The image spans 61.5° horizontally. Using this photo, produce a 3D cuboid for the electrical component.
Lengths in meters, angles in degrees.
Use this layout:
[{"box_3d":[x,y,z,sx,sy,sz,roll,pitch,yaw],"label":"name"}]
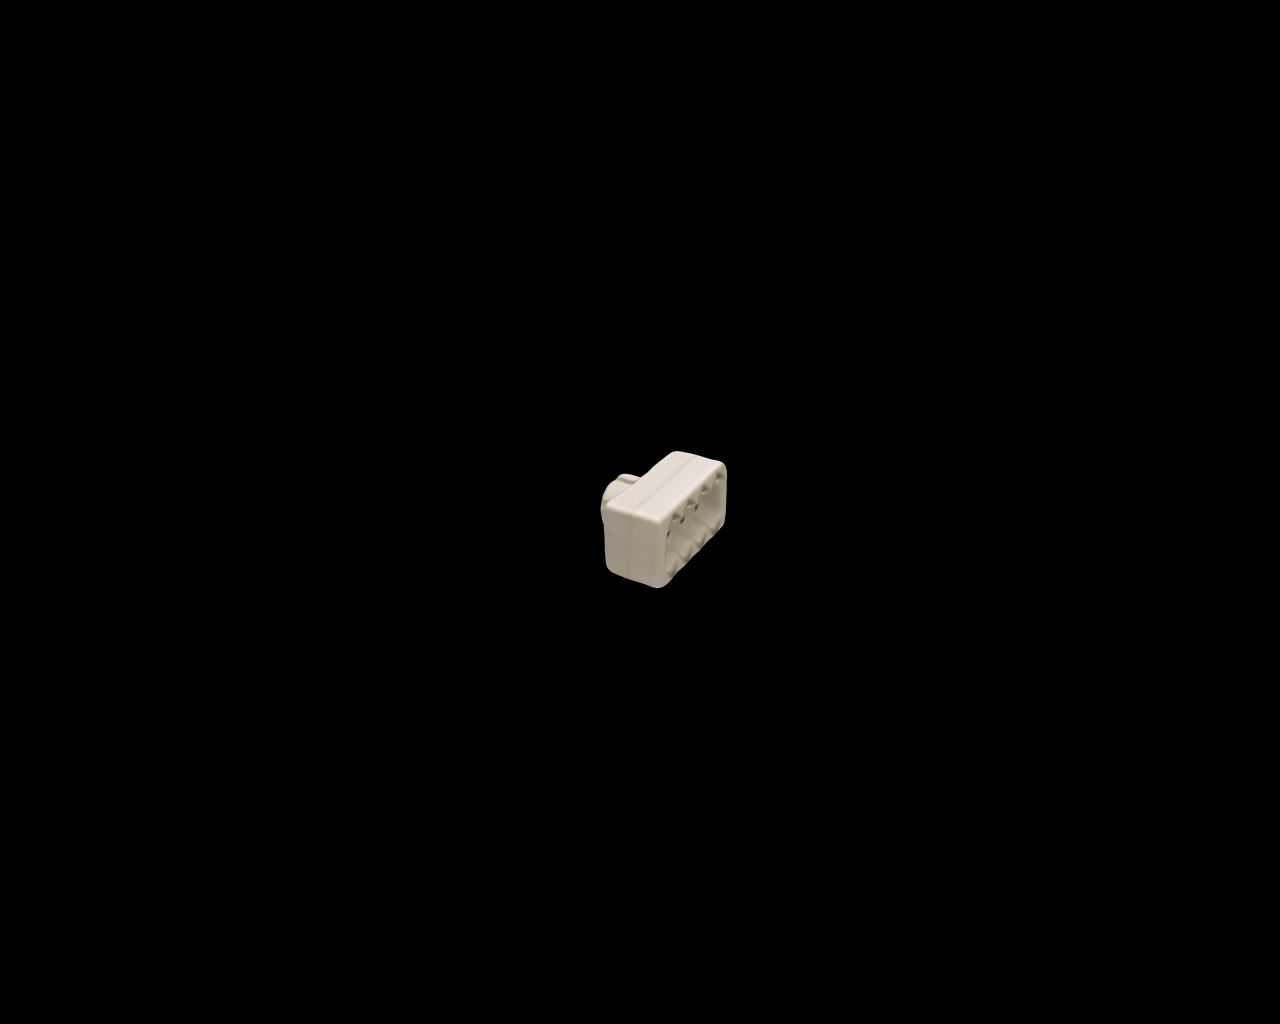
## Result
[{"box_3d":[0.001,-0.003,0.650,0.076,0.047,0.083,18,36,27],"label":"electrical component"}]
